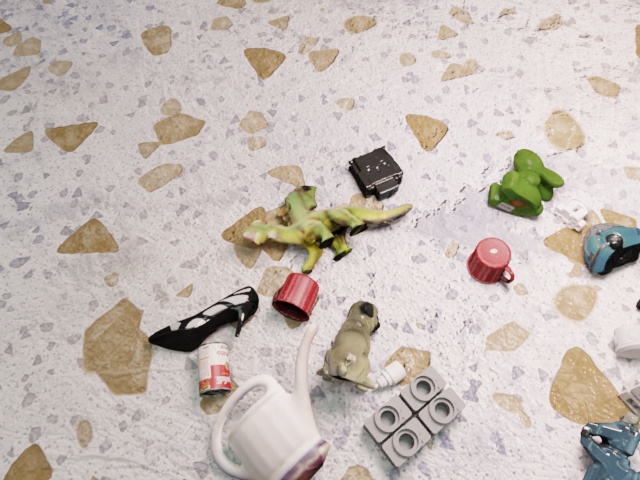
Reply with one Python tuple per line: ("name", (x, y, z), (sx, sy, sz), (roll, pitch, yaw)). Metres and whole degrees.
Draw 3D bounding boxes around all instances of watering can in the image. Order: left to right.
("watering can", (-0.068, 0.351, 1.009), (0.346, 0.103, 0.227), (-47, 71, 7))

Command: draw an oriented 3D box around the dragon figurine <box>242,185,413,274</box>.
("dragon figurine", (0.004, -0.065, 1.291), (0.413, 0.119, 0.247), (-25, 54, -20))
